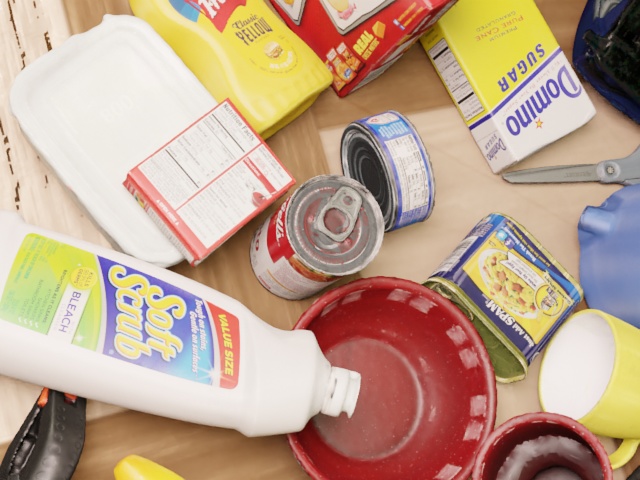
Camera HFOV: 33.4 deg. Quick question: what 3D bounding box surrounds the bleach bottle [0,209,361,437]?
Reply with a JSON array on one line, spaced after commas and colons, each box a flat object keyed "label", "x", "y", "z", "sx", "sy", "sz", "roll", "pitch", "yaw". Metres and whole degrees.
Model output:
[{"label": "bleach bottle", "x": -0.097, "y": 0.061, "z": 0.679, "sx": 0.251, "sy": 0.068, "sz": 0.102, "roll": 15, "pitch": 56, "yaw": -2}]

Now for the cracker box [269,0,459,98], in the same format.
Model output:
[{"label": "cracker box", "x": 0.006, "y": -0.230, "z": 0.763, "sx": 0.072, "sy": 0.164, "sz": 0.214, "roll": -35, "pitch": 90, "yaw": -24}]

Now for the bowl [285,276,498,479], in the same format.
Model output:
[{"label": "bowl", "x": 0.040, "y": 0.109, "z": 0.751, "sx": 0.162, "sy": 0.055, "sz": 0.162, "roll": 4, "pitch": 76, "yaw": -17}]

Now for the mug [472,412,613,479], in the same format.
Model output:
[{"label": "mug", "x": 0.161, "y": 0.183, "z": 0.725, "sx": 0.093, "sy": 0.081, "sz": 0.117, "roll": -23, "pitch": 60, "yaw": 12}]

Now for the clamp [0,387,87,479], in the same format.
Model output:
[{"label": "clamp", "x": -0.188, "y": 0.169, "z": 0.652, "sx": 0.039, "sy": 0.120, "sz": 0.171, "roll": 40, "pitch": 41, "yaw": -28}]

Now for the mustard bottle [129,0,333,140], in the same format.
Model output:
[{"label": "mustard bottle", "x": -0.081, "y": -0.163, "z": 0.773, "sx": 0.191, "sy": 0.058, "sz": 0.096, "roll": 49, "pitch": 48, "yaw": 0}]

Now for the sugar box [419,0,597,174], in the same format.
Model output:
[{"label": "sugar box", "x": 0.138, "y": -0.151, "z": 0.851, "sx": 0.093, "sy": 0.048, "sz": 0.176, "roll": -30, "pitch": 86, "yaw": -22}]

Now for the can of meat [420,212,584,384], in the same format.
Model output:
[{"label": "can of meat", "x": 0.135, "y": 0.041, "z": 0.798, "sx": 0.102, "sy": 0.058, "sz": 0.083, "roll": 46, "pitch": 66, "yaw": -3}]

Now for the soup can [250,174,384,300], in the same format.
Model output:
[{"label": "soup can", "x": -0.005, "y": 0.001, "z": 0.737, "sx": 0.068, "sy": 0.102, "sz": 0.068, "roll": 4, "pitch": 76, "yaw": -17}]

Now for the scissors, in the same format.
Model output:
[{"label": "scissors", "x": 0.249, "y": -0.040, "z": 0.876, "sx": 0.201, "sy": 0.016, "sz": 0.096, "roll": -20, "pitch": 84, "yaw": -21}]

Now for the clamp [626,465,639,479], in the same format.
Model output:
[{"label": "clamp", "x": 0.325, "y": 0.159, "z": 0.819, "sx": 0.209, "sy": 0.036, "sz": 0.164, "roll": -11, "pitch": 107, "yaw": -16}]

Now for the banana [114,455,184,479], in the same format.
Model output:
[{"label": "banana", "x": -0.027, "y": 0.174, "z": 0.629, "sx": 0.197, "sy": 0.037, "sz": 0.069, "roll": 11, "pitch": 53, "yaw": -15}]

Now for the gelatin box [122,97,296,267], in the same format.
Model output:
[{"label": "gelatin box", "x": -0.071, "y": -0.038, "z": 0.698, "sx": 0.089, "sy": 0.030, "sz": 0.073, "roll": -41, "pitch": 91, "yaw": -22}]

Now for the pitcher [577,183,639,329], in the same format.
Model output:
[{"label": "pitcher", "x": 0.311, "y": 0.018, "z": 0.758, "sx": 0.149, "sy": 0.243, "sz": 0.145, "roll": -17, "pitch": 92, "yaw": -18}]

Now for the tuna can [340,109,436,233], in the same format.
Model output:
[{"label": "tuna can", "x": 0.048, "y": -0.049, "z": 0.776, "sx": 0.033, "sy": 0.086, "sz": 0.086, "roll": -19, "pitch": 83, "yaw": -20}]
